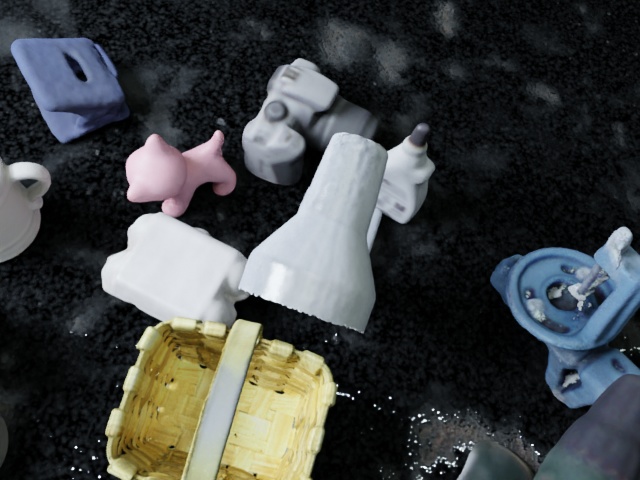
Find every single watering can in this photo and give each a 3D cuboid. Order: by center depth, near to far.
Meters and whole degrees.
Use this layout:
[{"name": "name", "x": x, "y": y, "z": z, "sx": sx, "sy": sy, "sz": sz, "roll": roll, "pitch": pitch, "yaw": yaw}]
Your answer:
[{"name": "watering can", "x": -0.359, "y": -0.049, "z": 0.550, "sx": 0.173, "sy": 0.194, "sz": 0.101, "roll": -34, "pitch": 77, "yaw": -18}]

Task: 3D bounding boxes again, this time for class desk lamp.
[{"name": "desk lamp", "x": 0.005, "y": 0.002, "z": 0.570, "sx": 0.118, "sy": 0.213, "sz": 0.203, "roll": 20, "pitch": 68, "yaw": 0}]

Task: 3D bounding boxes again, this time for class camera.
[{"name": "camera", "x": -0.004, "y": -0.135, "z": 0.682, "sx": 0.137, "sy": 0.101, "sz": 0.143, "roll": 25, "pitch": 68, "yaw": 2}]

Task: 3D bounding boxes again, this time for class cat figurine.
[{"name": "cat figurine", "x": -0.157, "y": -0.080, "z": 0.631, "sx": 0.128, "sy": 0.117, "sz": 0.067, "roll": -31, "pitch": 76, "yaw": -17}]

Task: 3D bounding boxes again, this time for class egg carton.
[{"name": "egg carton", "x": -0.148, "y": 0.038, "z": 0.613, "sx": 0.150, "sy": 0.069, "sz": 0.107, "roll": 26, "pitch": 68, "yaw": 3}]

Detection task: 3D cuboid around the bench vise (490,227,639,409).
[{"name": "bench vise", "x": 0.286, "y": 0.077, "z": 0.577, "sx": 0.207, "sy": 0.219, "sz": 0.122, "roll": 41, "pitch": 70, "yaw": 9}]

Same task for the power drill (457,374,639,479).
[{"name": "power drill", "x": 0.193, "y": 0.229, "z": 0.512, "sx": 0.075, "sy": 0.208, "sz": 0.230, "roll": 33, "pitch": 69, "yaw": 6}]

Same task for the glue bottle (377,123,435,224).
[{"name": "glue bottle", "x": 0.093, "y": -0.078, "z": 0.635, "sx": 0.078, "sy": 0.173, "sz": 0.037, "roll": 33, "pitch": 69, "yaw": 6}]

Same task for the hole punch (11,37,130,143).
[{"name": "hole punch", "x": -0.288, "y": -0.188, "z": 0.669, "sx": 0.101, "sy": 0.091, "sz": 0.108, "roll": -29, "pitch": 75, "yaw": -17}]
